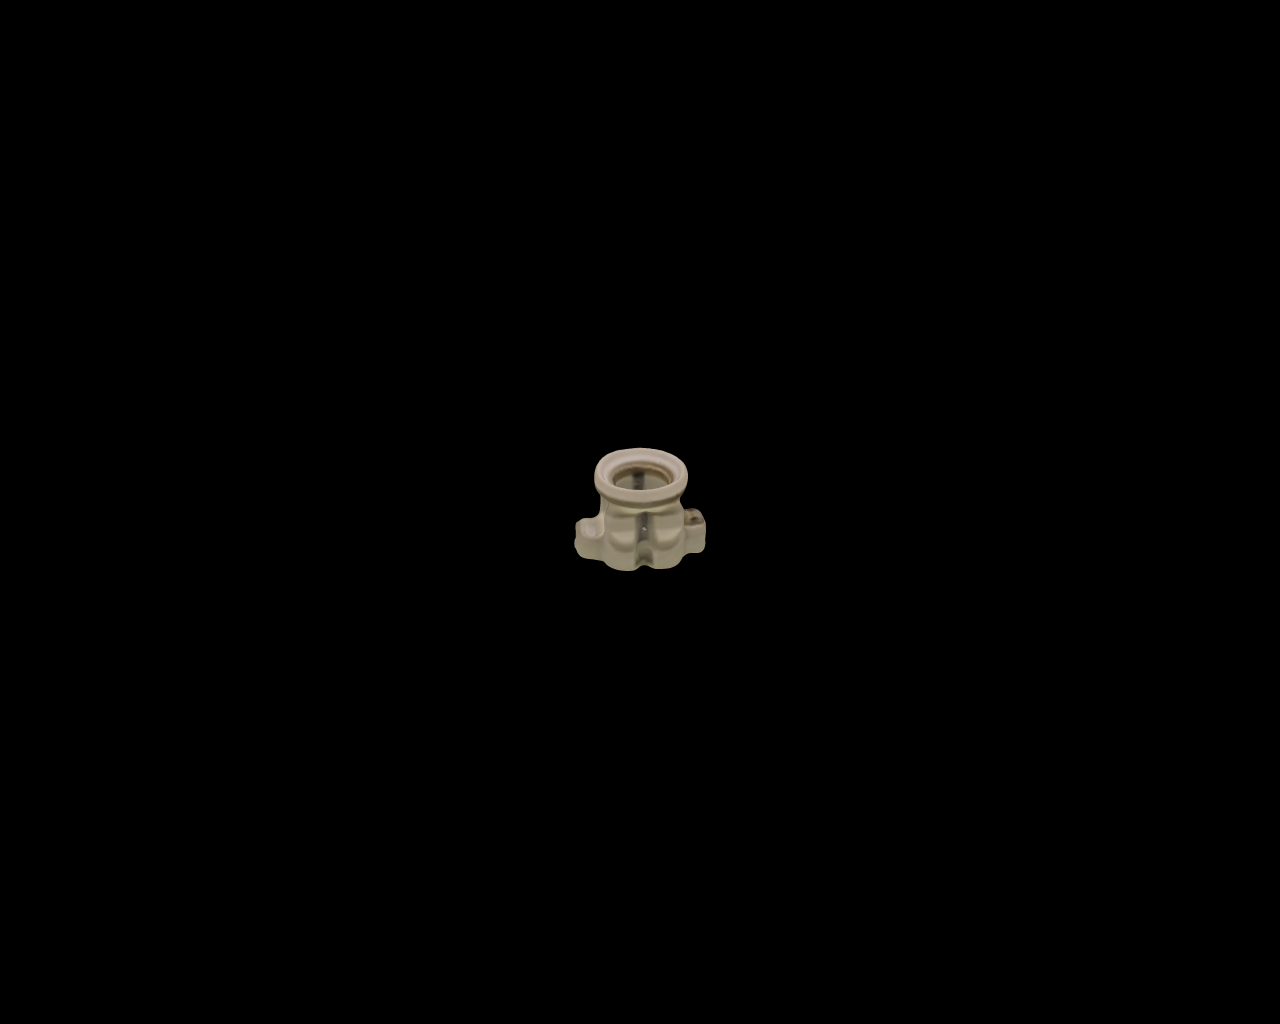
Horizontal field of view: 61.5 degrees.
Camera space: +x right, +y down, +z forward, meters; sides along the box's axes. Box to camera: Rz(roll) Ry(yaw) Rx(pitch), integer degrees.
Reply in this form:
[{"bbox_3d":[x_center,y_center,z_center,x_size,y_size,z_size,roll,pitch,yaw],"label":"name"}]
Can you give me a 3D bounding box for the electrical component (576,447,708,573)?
[{"bbox_3d":[0.001,-0.003,0.650,0.078,0.056,0.058,-3,32,-5],"label":"electrical component"}]
